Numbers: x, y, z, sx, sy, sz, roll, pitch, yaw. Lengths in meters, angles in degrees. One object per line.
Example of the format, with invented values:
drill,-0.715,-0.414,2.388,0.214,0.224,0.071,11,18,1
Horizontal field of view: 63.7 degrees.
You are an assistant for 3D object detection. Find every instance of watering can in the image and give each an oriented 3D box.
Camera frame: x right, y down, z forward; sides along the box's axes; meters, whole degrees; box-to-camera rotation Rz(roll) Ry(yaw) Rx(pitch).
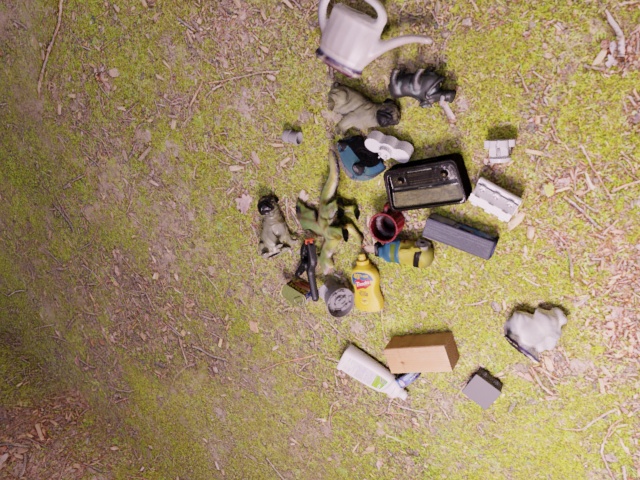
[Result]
watering can,0.122,-0.549,1.420,0.350,0.105,0.220,37,123,16

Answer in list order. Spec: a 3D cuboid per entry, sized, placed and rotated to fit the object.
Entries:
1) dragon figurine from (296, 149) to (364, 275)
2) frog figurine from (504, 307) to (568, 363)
dragon figurine,0.005,-0.084,1.662,0.242,0.123,0.406,-2,106,41
frog figurine,0.597,0.243,1.428,0.139,0.121,0.160,40,87,22
